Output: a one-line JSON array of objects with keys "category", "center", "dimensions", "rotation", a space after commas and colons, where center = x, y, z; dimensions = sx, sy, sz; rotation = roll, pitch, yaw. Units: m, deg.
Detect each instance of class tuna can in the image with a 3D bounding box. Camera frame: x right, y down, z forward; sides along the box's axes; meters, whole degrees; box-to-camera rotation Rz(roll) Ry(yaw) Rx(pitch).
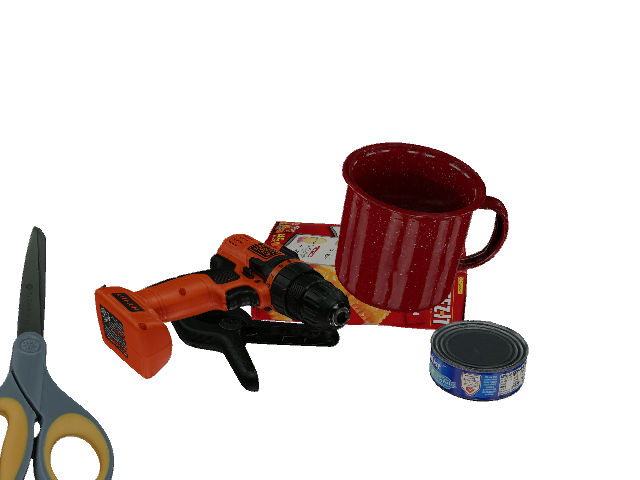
[{"category": "tuna can", "center": [0.139, 0.106, 0.945], "dimensions": [0.086, 0.034, 0.086], "rotation": [1, 26, -1]}]

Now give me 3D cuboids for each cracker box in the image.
[{"category": "cracker box", "center": [0.044, 0.036, 1.126], "dimensions": [0.214, 0.072, 0.164], "rotation": [3, 16, 6]}]

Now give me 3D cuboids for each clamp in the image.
[{"category": "clamp", "center": [-0.105, 0.115, 1.263], "dimensions": [0.210, 0.036, 0.164], "rotation": [15, 23, 26]}]

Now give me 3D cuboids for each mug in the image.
[{"category": "mug", "center": [0.066, -0.007, 0.703], "dimensions": [0.117, 0.081, 0.093], "rotation": [1, 34, -13]}]

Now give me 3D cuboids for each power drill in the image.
[{"category": "power drill", "center": [-0.089, 0.059, 0.944], "dimensions": [0.187, 0.057, 0.185], "rotation": [-18, 25, -31]}]

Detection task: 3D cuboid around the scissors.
[{"category": "scissors", "center": [-0.151, 0.075, 0.616], "dimensions": [0.096, 0.201, 0.016], "rotation": [17, -44, -5]}]
